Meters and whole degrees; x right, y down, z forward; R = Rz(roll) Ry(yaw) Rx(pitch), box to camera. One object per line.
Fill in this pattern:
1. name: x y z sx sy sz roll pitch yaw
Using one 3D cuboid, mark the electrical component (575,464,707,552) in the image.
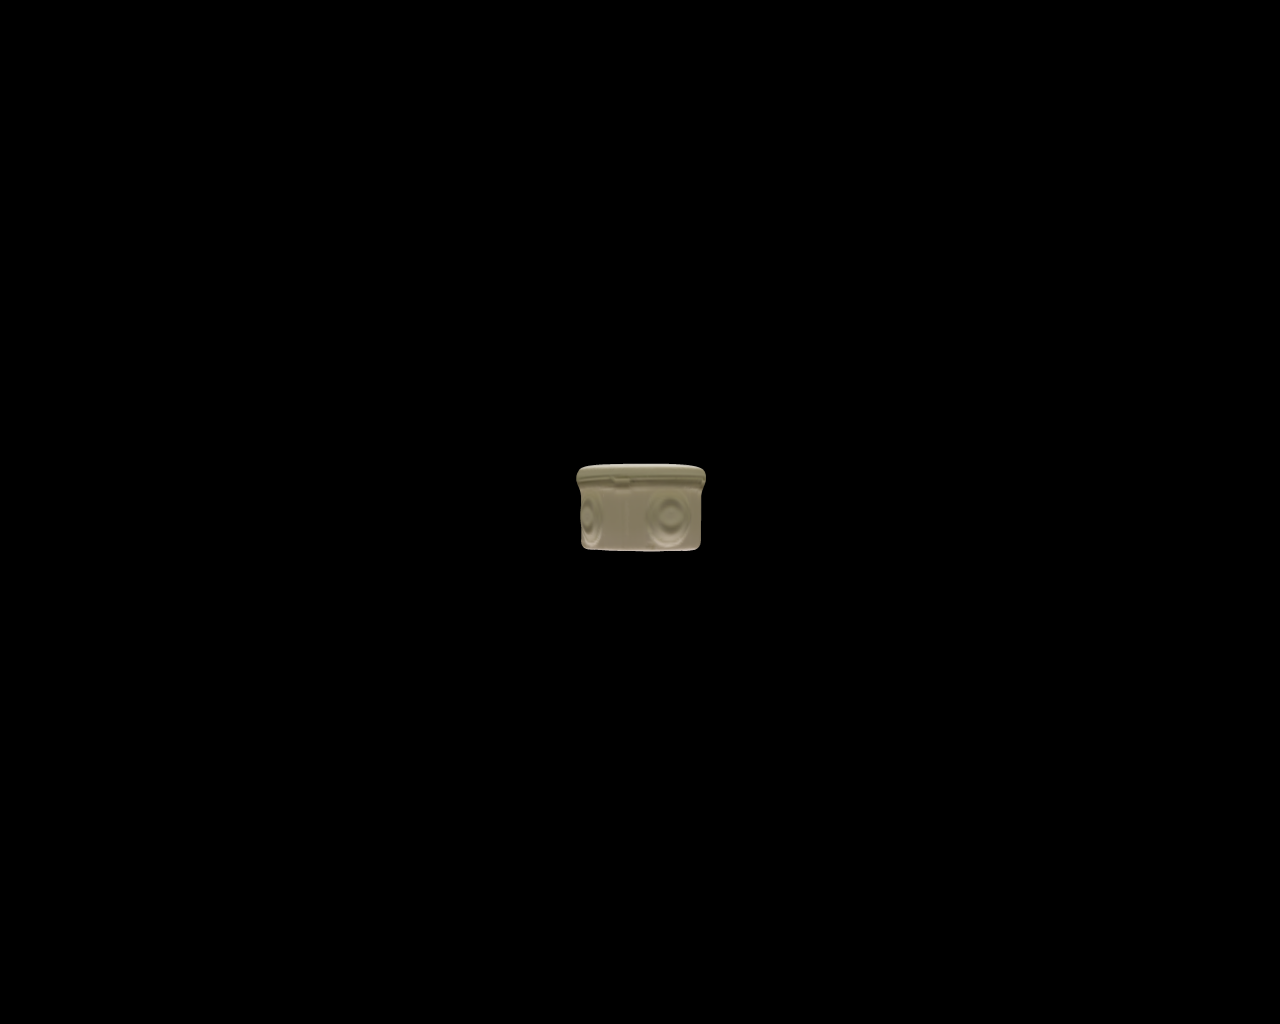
1. electrical component: 0.001 -0.003 0.650 0.080 0.051 0.080 0 0 0
